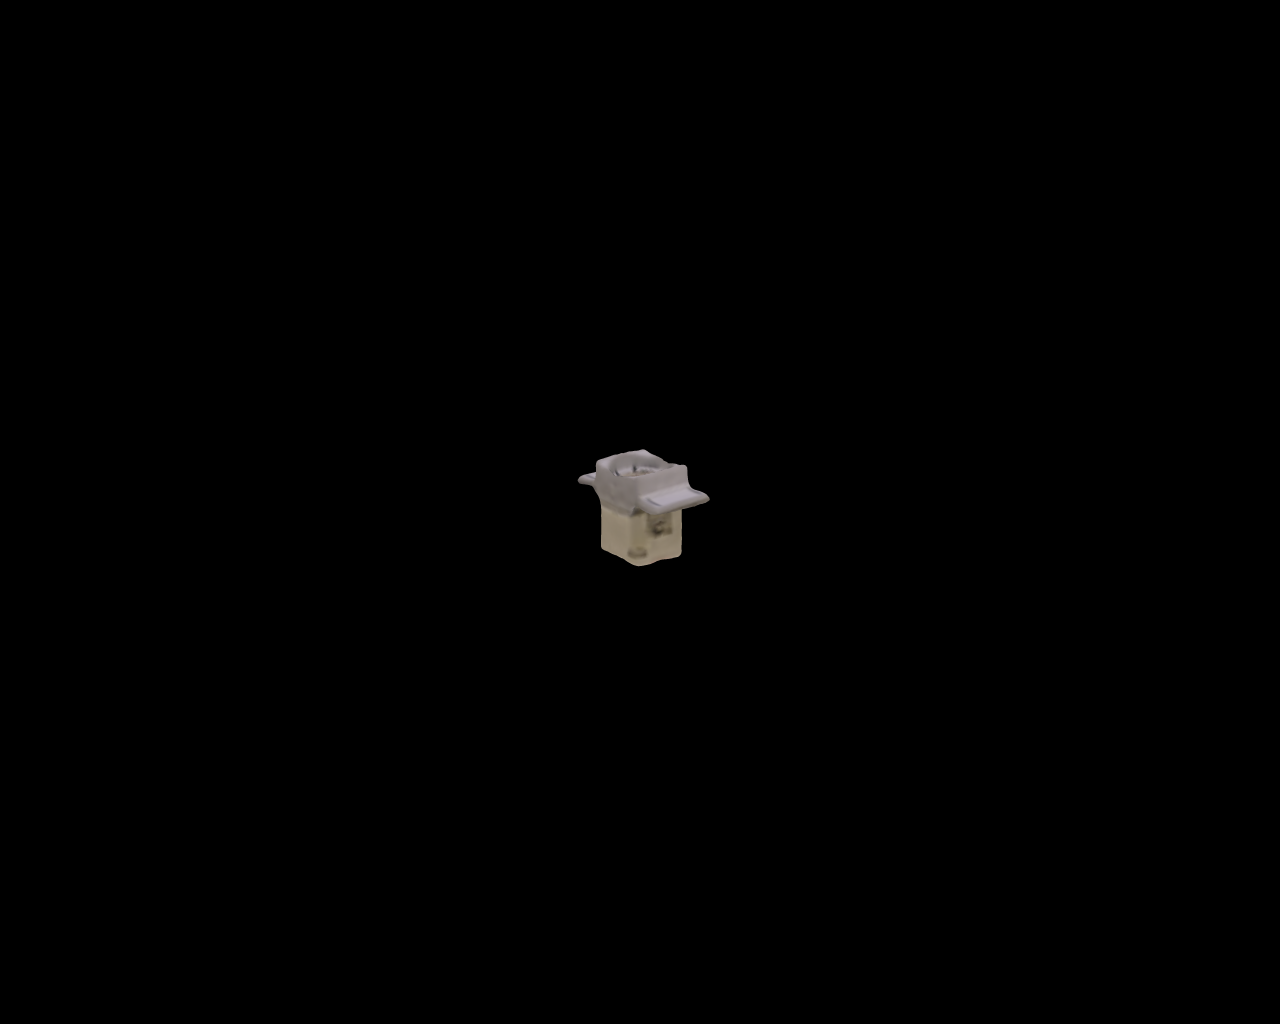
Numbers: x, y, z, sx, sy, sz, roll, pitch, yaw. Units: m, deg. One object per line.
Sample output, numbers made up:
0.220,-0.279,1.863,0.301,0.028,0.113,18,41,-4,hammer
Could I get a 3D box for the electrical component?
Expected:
0.001,-0.003,0.650,0.042,0.063,0.081,-14,24,-33,electrical component
